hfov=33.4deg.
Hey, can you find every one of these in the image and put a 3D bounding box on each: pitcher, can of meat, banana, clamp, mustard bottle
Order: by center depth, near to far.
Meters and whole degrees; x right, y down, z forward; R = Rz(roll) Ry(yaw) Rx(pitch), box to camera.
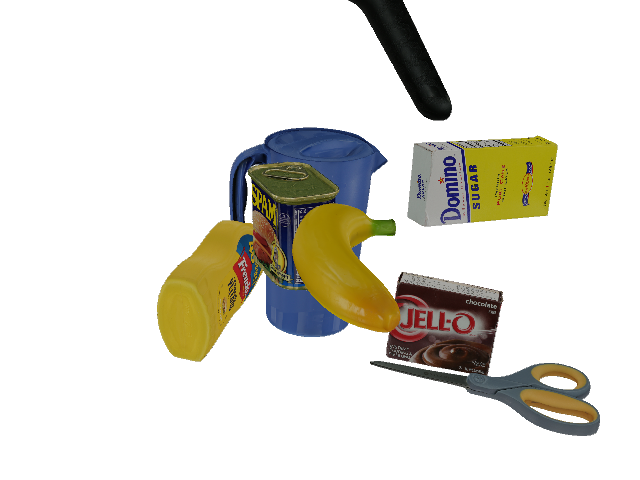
[{"bbox_3d":[0.016,0.009,0.684,0.069,0.037,0.197,1,19,3],"label":"banana"},{"bbox_3d":[0.035,-0.187,0.745,0.209,0.164,0.036,25,-26,-14],"label":"clamp"},{"bbox_3d":[-0.024,-0.013,0.904,0.057,0.084,0.102,-8,21,-19],"label":"can of meat"},{"bbox_3d":[-0.100,0.034,1.094,0.058,0.096,0.191,9,32,17],"label":"mustard bottle"},{"bbox_3d":[-0.019,-0.009,1.303,0.149,0.243,0.144,17,25,28],"label":"pitcher"}]

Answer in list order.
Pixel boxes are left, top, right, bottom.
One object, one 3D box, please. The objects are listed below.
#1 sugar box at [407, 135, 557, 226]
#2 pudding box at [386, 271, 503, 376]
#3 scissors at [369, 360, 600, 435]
[{"bbox_3d":[0.191,-0.070,1.252,0.176,0.093,0.048,-7,22,-27],"label":"sugar box"},{"bbox_3d":[0.132,0.089,1.141,0.113,0.090,0.039,10,23,7],"label":"pudding box"},{"bbox_3d":[0.154,0.121,0.953,0.202,0.016,0.096,19,31,20],"label":"scissors"}]
